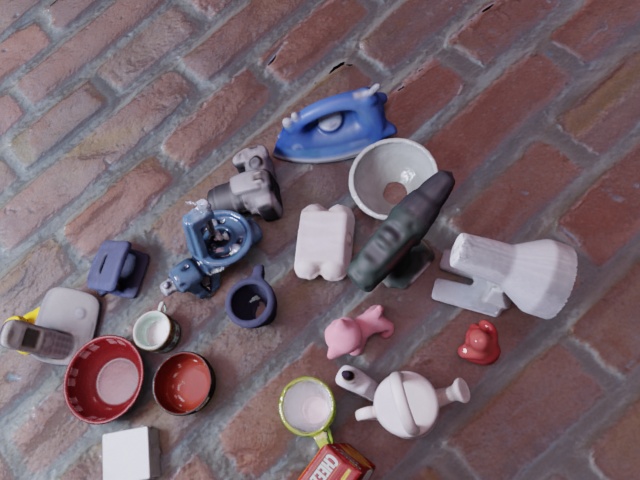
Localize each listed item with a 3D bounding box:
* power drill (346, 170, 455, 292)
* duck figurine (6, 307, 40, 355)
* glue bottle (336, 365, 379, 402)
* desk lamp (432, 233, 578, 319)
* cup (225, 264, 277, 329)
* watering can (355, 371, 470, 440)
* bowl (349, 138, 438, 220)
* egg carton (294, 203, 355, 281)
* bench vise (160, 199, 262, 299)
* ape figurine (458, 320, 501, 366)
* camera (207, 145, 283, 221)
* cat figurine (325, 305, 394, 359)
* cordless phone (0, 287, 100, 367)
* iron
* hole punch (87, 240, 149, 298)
[{"bbox_3d":[0.144,0.003,0.973,0.075,0.209,0.230,41,83,22],"label":"power drill"},{"bbox_3d":[-0.579,0.172,1.126,0.077,0.086,0.104,34,80,21],"label":"duck figurine"},{"bbox_3d":[0.056,0.228,0.929,0.078,0.173,0.037,22,76,18],"label":"glue bottle"},{"bbox_3d":[0.286,0.057,0.921,0.202,0.214,0.118,13,74,16],"label":"desk lamp"},{"bbox_3d":[-0.113,0.110,1.048,0.091,0.095,0.118,7,72,14],"label":"cup"},{"bbox_3d":[0.141,0.252,0.892,0.173,0.194,0.100,-35,67,-2],"label":"watering can"},{"bbox_3d":[0.141,-0.104,1.084,0.167,0.075,0.167,-4,70,10],"label":"bowl"},{"bbox_3d":[0.010,0.004,1.075,0.107,0.069,0.150,1,71,12],"label":"egg carton"},{"bbox_3d":[-0.205,0.021,1.032,0.121,0.220,0.207,26,77,19],"label":"bench vise"},{"bbox_3d":[0.265,0.170,0.951,0.078,0.092,0.076,-30,67,0],"label":"ape figurine"},{"bbox_3d":[-0.155,-0.106,1.131,0.136,0.101,0.143,-15,68,6],"label":"camera"},{"bbox_3d":[0.061,0.154,0.985,0.128,0.118,0.067,-34,67,-2],"label":"cat figurine"},{"bbox_3d":[-0.503,0.152,1.064,0.094,0.185,0.147,2,71,12],"label":"cordless phone"},{"bbox_3d":[0.013,-0.231,1.120,0.258,0.142,0.118,-16,68,6],"label":"iron"},{"bbox_3d":[-0.410,0.056,1.130,0.101,0.091,0.109,9,73,15],"label":"hole punch"}]
